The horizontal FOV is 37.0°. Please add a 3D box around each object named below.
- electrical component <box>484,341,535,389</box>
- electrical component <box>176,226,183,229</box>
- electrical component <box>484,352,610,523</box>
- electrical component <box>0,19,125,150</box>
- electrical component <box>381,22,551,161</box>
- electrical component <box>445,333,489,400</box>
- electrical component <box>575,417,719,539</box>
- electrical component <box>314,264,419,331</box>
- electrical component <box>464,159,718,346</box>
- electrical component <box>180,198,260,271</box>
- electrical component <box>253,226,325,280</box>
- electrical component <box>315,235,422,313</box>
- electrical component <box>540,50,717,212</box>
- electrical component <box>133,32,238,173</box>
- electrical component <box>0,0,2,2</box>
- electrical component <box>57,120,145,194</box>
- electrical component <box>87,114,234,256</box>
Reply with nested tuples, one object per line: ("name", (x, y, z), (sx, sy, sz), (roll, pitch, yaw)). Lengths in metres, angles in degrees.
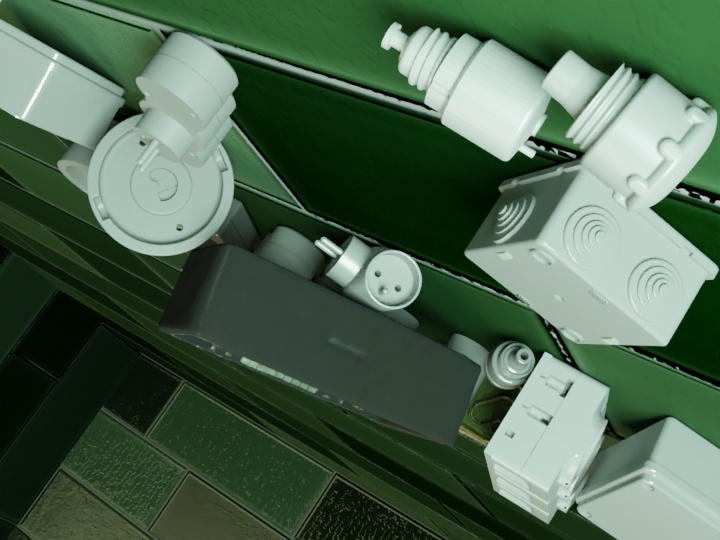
("electrical component", (0.115, 0.069, 0.806), (0.035, 0.035, 0.061), (34, 165, 2))
("electrical component", (-0.181, -0.069, 1.003), (0.062, 0.043, 0.043), (32, 166, 13))
("electrical component", (0.150, 0.137, 0.840), (0.062, 0.089, 0.150), (29, 166, 20))
("electrical component", (-0.253, -0.147, 0.816), (0.109, 0.056, 0.109), (30, -178, 16))
("electrical component", (0.045, -0.078, 0.447), (0.078, 0.040, 0.040), (33, 167, 7))
("electrical component", (0.074, 0.098, 0.902), (0.043, 0.081, 0.043), (32, 166, 9))
("electrical component", (0.233, 0.170, 0.785), (0.109, 0.056, 0.108), (34, 150, -1))
("electrical component", (-0.004, 0.045, 0.948), (0.095, 0.059, 0.054), (37, 166, -13))
("electrical component", (0.110, -0.005, 0.531), (0.100, 0.048, 0.100), (37, 166, -14))
("electrical component", (-0.138, -0.026, 0.979), (0.047, 0.075, 0.083), (30, 166, 16))
("electrical component", (-0.082, 0.010, 0.976), (0.052, 0.073, 0.138), (36, 166, -8))
("electrical component", (0.000, 0.000, 0.815), (0.079, 0.043, 0.077), (36, 166, -10))
("electrical component", (0.096, -0.056, 0.399), (0.062, 0.048, 0.048), (40, 167, 5))
("electrical component", (-0.123, -0.095, 0.707), (0.052, 0.073, 0.138), (35, 167, -2))
("electrical component", (-0.265, -0.200, 0.743), (0.062, 0.043, 0.043), (19, 160, 45))
("electrical component", (-0.196, -0.088, 0.923), (0.108, 0.060, 0.108), (26, 165, 7))
("electrical component", (-0.154, -0.064, 0.830), (0.108, 0.108, 0.060), (36, 172, -8))
